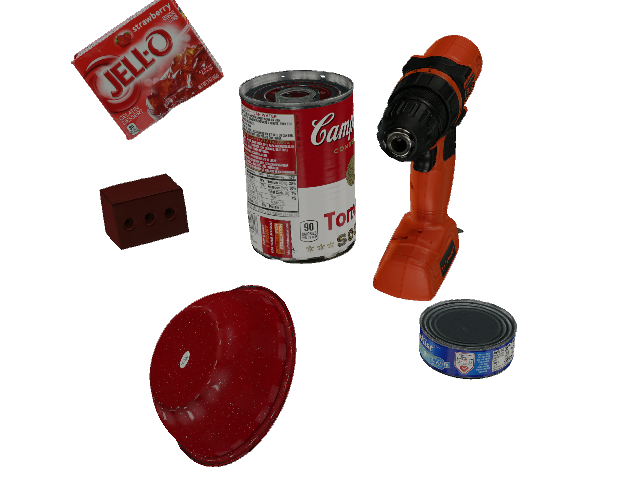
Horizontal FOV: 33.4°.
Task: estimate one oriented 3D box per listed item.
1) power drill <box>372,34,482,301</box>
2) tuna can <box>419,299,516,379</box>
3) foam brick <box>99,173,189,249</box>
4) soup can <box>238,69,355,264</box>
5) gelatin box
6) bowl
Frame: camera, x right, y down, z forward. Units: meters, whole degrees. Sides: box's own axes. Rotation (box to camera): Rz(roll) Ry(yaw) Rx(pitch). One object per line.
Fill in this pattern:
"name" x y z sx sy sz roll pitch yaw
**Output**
"power drill" 0.080 -0.049 0.830 0.057 0.188 0.184 15 33 16
"tuna can" 0.130 0.087 0.950 0.086 0.034 0.086 0 26 0
"foam brick" -0.186 -0.031 1.122 0.078 0.053 0.051 -16 29 -20
"soup can" -0.013 -0.045 0.648 0.068 0.102 0.068 -2 24 1
"gelatin box" -0.129 -0.130 0.799 0.089 0.073 0.030 -33 21 5
"bowl" -0.095 0.107 0.903 0.055 0.162 0.162 26 -17 -39
